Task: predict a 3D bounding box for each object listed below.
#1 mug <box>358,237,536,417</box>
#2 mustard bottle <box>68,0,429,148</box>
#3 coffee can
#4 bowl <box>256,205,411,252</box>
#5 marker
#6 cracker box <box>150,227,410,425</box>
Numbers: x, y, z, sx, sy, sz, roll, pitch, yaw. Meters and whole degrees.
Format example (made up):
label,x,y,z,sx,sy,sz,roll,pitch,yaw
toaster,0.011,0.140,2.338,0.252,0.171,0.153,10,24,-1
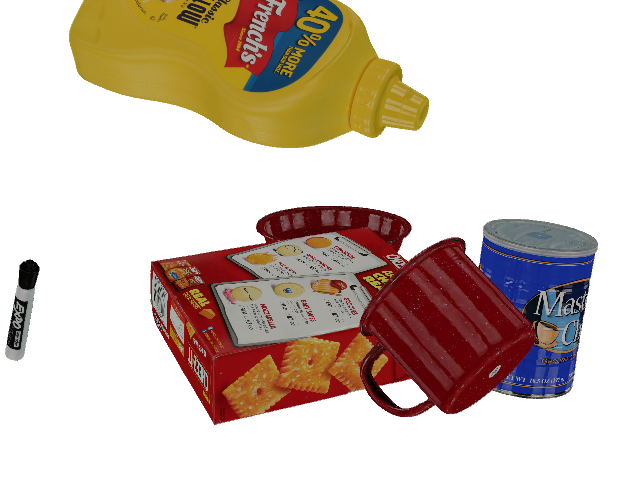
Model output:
label,x,y,z,sx,sy,sz,roll,pitch,yaw
mug,0.077,0.067,0.701,0.081,0.117,0.093,48,6,23
mustard bottle,-0.032,-0.099,0.577,0.192,0.096,0.058,22,-33,16
coffee can,0.192,0.060,0.983,0.103,0.140,0.103,5,16,-2
bowl,0.014,0.009,1.110,0.162,0.055,0.162,0,16,0
marker,-0.291,0.068,1.043,0.020,0.121,0.020,14,34,-10
cracker box,-0.018,0.065,0.899,0.213,0.072,0.164,-9,29,-24
